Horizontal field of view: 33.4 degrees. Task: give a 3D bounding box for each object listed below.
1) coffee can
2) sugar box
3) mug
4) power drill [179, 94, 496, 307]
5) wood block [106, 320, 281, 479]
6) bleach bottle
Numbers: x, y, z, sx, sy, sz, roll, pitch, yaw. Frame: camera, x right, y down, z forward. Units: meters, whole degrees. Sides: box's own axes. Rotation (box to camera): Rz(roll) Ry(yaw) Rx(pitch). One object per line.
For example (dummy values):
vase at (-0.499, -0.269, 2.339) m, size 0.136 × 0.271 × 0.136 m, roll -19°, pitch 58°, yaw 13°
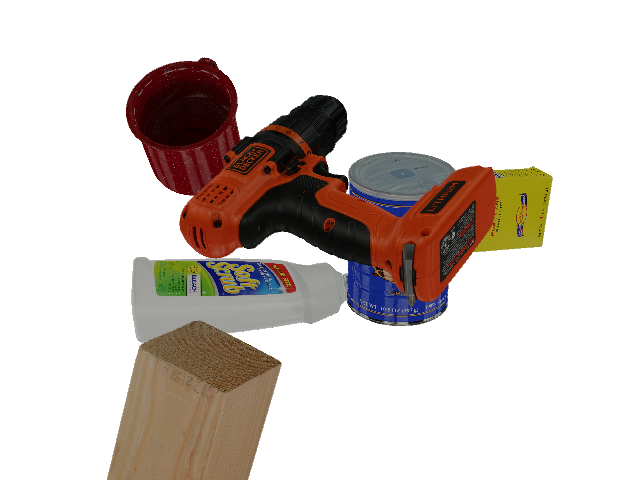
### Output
coffee can at (0.077, -0.003, 1.040) m, size 0.103 × 0.140 × 0.103 m, roll 0°, pitch 27°, yaw 0°
sugar box at (0.185, -0.034, 1.255) m, size 0.176 × 0.093 × 0.048 m, roll -6°, pitch 21°, yaw -26°
mug at (-0.109, -0.102, 0.917) m, size 0.093 × 0.117 × 0.081 m, roll 7°, pitch -29°, yaw 9°
power drill at (0.022, -0.035, 0.742) m, size 0.188 × 0.057 × 0.184 m, roll 15°, pitch 44°, yaw 28°
wood block at (-0.115, 0.185, 0.899) m, size 0.090 × 0.206 × 0.090 m, roll 24°, pitch 21°, yaw 22°
bleach bottle at (-0.080, 0.056, 1.186) m, size 0.250 × 0.068 × 0.102 m, roll -5°, pitch 35°, yaw -5°
